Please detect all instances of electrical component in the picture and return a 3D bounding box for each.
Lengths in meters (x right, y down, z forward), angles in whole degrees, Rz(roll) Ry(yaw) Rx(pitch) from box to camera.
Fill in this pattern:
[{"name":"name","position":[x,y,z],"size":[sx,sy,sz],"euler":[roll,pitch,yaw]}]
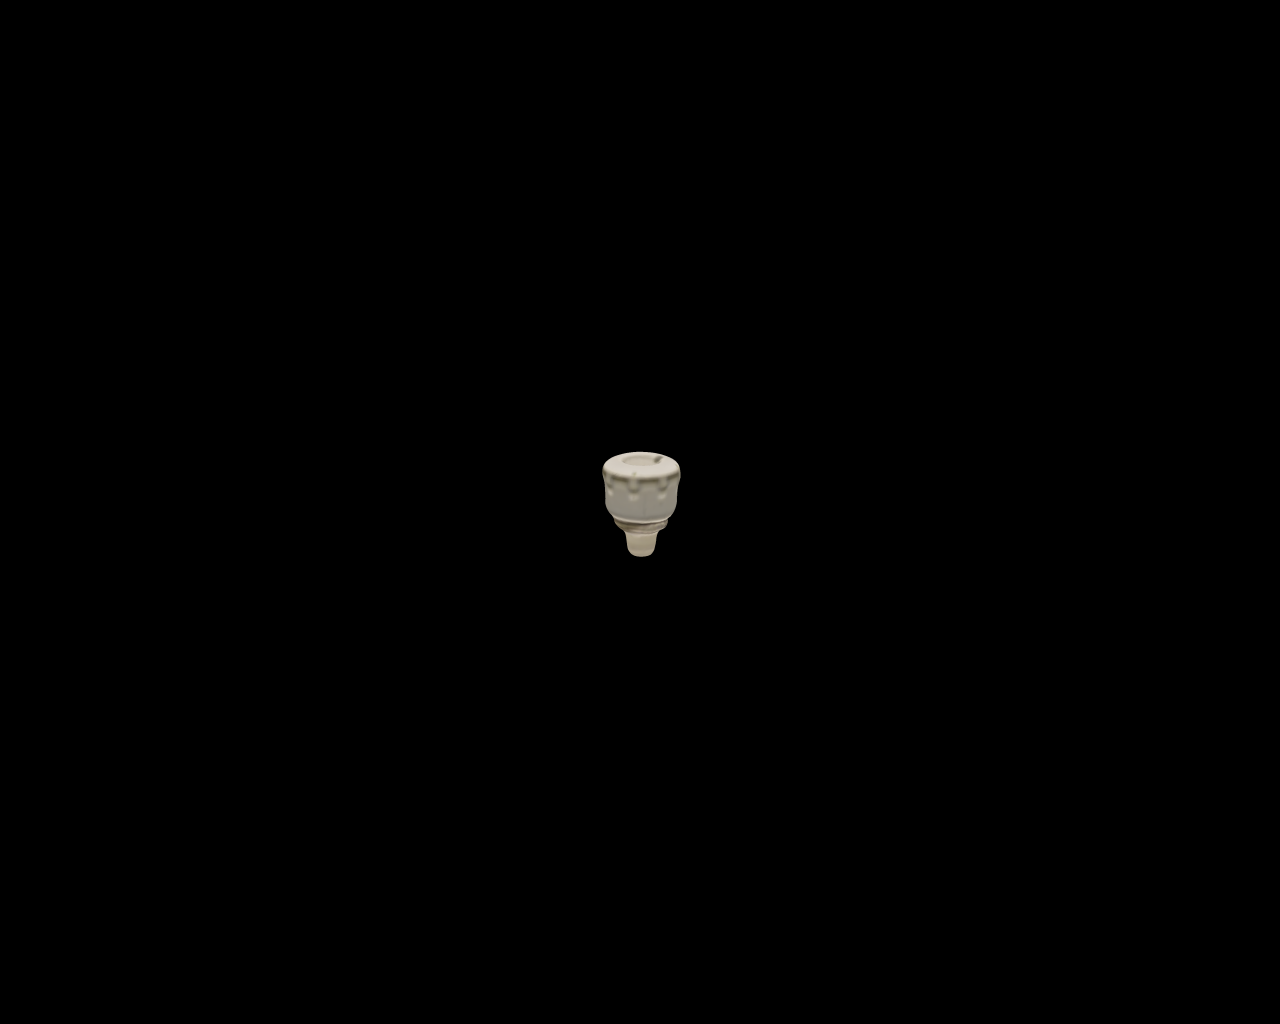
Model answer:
[{"name":"electrical component","position":[0.001,-0.003,0.650],"size":[0.048,0.062,0.048],"euler":[0,18,0]}]
